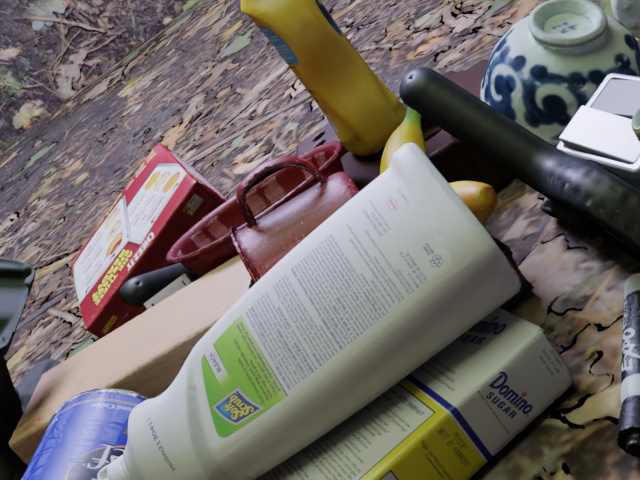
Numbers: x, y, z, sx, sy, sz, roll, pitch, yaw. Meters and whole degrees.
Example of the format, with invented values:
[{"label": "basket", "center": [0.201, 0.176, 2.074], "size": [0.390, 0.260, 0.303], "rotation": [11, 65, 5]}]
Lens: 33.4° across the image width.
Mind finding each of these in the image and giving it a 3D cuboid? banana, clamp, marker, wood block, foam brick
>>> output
[{"label": "banana", "center": [0.070, -0.038, 0.704], "size": [0.037, 0.070, 0.198], "rotation": [3, 24, -12]}, {"label": "clamp", "center": [-0.097, 0.038, 0.911], "size": [0.171, 0.039, 0.120], "rotation": [-31, -22, -29]}, {"label": "marker", "center": [0.157, 0.059, 0.524], "size": [0.020, 0.020, 0.121], "rotation": [-24, 25, 31]}, {"label": "clamp", "center": [0.152, -0.020, 0.593], "size": [0.036, 0.164, 0.210], "rotation": [-56, 44, 5]}, {"label": "wood block", "center": [-0.102, 0.102, 0.751], "size": [0.206, 0.090, 0.091], "rotation": [-31, 22, 18]}, {"label": "foam brick", "center": [0.013, -0.067, 0.964], "size": [0.053, 0.051, 0.078], "rotation": [-33, 22, 13]}]

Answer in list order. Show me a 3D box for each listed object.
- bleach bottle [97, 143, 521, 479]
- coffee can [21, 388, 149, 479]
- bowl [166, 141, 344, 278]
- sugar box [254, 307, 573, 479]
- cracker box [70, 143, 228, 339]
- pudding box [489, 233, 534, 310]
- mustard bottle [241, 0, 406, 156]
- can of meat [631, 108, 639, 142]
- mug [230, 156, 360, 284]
[{"label": "bleach bottle", "center": [-0.019, 0.061, 0.586], "size": [0.251, 0.068, 0.103], "rotation": [-37, 52, 5]}, {"label": "coffee can", "center": [-0.139, 0.173, 0.645], "size": [0.103, 0.102, 0.140], "rotation": [-29, 23, 22]}, {"label": "bowl", "center": [-0.037, -0.010, 0.818], "size": [0.162, 0.055, 0.162], "rotation": [-32, 13, 8]}, {"label": "sugar box", "center": [0.043, 0.107, 0.574], "size": [0.176, 0.048, 0.093], "rotation": [-38, 20, -8]}, {"label": "cracker box", "center": [-0.161, 0.006, 1.028], "size": [0.164, 0.072, 0.214], "rotation": [-54, 22, 2]}, {"label": "pudding box", "center": [0.074, 0.028, 0.690], "size": [0.090, 0.039, 0.113], "rotation": [-38, 21, -1]}, {"label": "mustard bottle", "center": [-0.008, -0.157, 0.842], "size": [0.058, 0.191, 0.096], "rotation": [-38, 19, 4]}, {"label": "can of meat", "center": [0.213, -0.035, 0.539], "size": [0.057, 0.084, 0.102], "rotation": [-38, 22, -3]}, {"label": "mug", "center": [-0.004, 0.001, 0.663], "size": [0.081, 0.117, 0.093], "rotation": [-32, 13, 2]}]
